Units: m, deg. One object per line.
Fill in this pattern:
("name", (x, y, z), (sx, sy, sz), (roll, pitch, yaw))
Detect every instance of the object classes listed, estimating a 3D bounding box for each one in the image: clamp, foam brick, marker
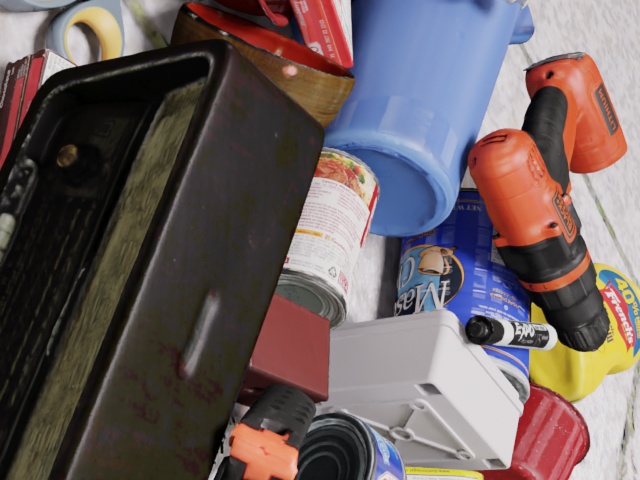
("clamp", (-0.030, 0.114, 0.498), (0.036, 0.210, 0.164), (23, 58, 3))
("foam brick", (-0.036, 0.064, 0.622), (0.078, 0.053, 0.051), (29, 56, -47))
("marker", (0.125, 0.061, 0.694), (0.120, 0.020, 0.020), (13, 68, -58))

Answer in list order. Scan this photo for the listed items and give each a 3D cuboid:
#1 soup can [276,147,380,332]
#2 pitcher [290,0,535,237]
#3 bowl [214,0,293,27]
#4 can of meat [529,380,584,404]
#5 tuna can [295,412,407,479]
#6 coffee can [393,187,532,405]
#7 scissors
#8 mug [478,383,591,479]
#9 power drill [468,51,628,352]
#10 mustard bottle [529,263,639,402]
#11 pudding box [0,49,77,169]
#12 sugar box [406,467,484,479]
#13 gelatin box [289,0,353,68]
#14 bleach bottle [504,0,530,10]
("soup can", (-0.004, 0.001, 0.677), (0.068, 0.069, 0.102), (48, 44, -36))
("pitcher", (0.059, -0.129, 0.780), (0.145, 0.149, 0.242), (64, 36, -45))
("bowl", (-0.061, -0.207, 0.655), (0.162, 0.055, 0.162), (-8, 90, -77))
("can of meat", (0.192, 0.090, 0.944), (0.083, 0.058, 0.102), (22, 60, -47))
("tuna can", (0.006, 0.145, 0.626), (0.033, 0.086, 0.086), (43, 46, -36))
("coffee can", (0.106, 0.047, 0.790), (0.102, 0.103, 0.140), (40, 48, -41))
("scissors", (-0.112, -0.144, 0.615), (0.201, 0.016, 0.096), (-33, 103, -57))
("mug", (0.146, 0.162, 0.828), (0.117, 0.093, 0.081), (50, 44, -8))
("power drill", (0.179, -0.036, 0.780), (0.184, 0.057, 0.187), (60, 36, -27))
("mustard bottle", (0.233, 0.070, 0.907), (0.191, 0.058, 0.096), (-12, 82, -52))
("pudding box", (-0.117, -0.032, 0.551), (0.113, 0.039, 0.090), (29, 59, -44))
("sugar box", (0.067, 0.223, 0.632), (0.093, 0.048, 0.176), (7, 53, -21))
("gelatin box", (0.000, -0.167, 0.701), (0.073, 0.030, 0.089), (67, 19, -54))
("bleach bottle", (0.052, -0.250, 0.739), (0.251, 0.068, 0.102), (39, 46, 4))
